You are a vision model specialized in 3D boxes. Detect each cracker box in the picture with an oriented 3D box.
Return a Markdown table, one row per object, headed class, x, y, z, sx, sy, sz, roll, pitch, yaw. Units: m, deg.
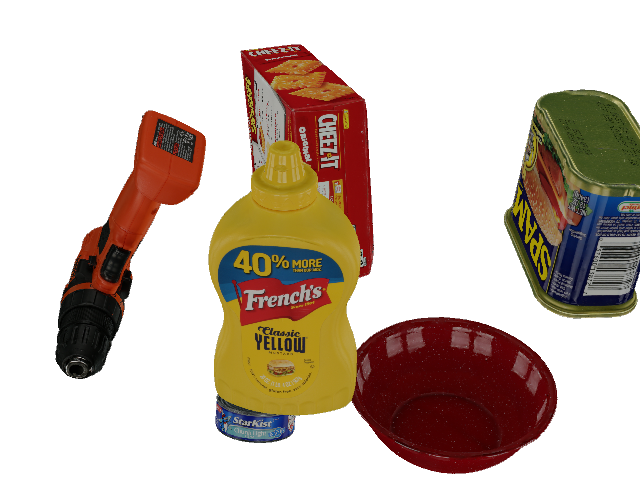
| class | x | y | z | sx | sy | sz | roll | pitch | yaw |
| --- | --- | --- | --- | --- | --- | --- | --- | --- | --- |
| cracker box | -0.015 | -0.077 | 0.982 | 0.072 | 0.164 | 0.214 | -9 | 24 | -12 |

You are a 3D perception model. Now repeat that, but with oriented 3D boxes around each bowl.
| class | x | y | z | sx | sy | sz | roll | pitch | yaw |
| --- | --- | --- | --- | --- | --- | --- | --- | --- | --- |
| bowl | 0.100 | 0.130 | 0.837 | 0.162 | 0.055 | 0.162 | 1 | 35 | -1 |

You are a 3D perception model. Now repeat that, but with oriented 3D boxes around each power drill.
| class | x | y | z | sx | sy | sz | roll | pitch | yaw |
| --- | --- | --- | --- | --- | --- | --- | --- | --- | --- |
| power drill | -0.160 | 0.000 | 0.874 | 0.057 | 0.188 | 0.184 | 24 | 29 | -19 |

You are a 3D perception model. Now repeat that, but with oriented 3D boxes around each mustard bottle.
| class | x | y | z | sx | sy | sz | roll | pitch | yaw |
| --- | --- | --- | --- | --- | --- | --- | --- | --- | --- |
| mustard bottle | -0.023 | 0.024 | 0.685 | 0.096 | 0.192 | 0.058 | 4 | 33 | 6 |

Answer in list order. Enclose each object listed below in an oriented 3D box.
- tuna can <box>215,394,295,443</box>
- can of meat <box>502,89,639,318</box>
| class | x | y | z | sx | sy | sz | roll | pitch | yaw |
| --- | --- | --- | --- | --- | --- | --- | --- | --- | --- |
| tuna can | -0.069 | 0.183 | 1.132 | 0.086 | 0.034 | 0.086 | 5 | 12 | -1 |
| can of meat | 0.143 | -0.022 | 0.580 | 0.057 | 0.084 | 0.102 | 0 | 38 | -7 |
